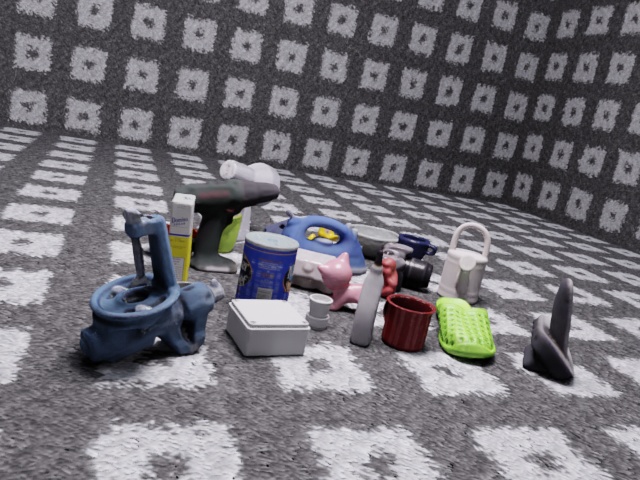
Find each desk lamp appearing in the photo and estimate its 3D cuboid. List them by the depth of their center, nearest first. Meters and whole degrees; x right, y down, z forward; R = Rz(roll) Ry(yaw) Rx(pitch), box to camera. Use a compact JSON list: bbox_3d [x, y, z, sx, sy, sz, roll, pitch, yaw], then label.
[{"bbox_3d":[-0.216,-0.111,1.560,0.117,0.213,0.204,19,15,31],"label":"desk lamp"}]

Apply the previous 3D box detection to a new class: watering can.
[{"bbox_3d":[0.362,0.055,1.408,0.101,0.194,0.172,9,13,-9],"label":"watering can"}]

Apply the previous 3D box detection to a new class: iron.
[{"bbox_3d":[0.013,0.005,1.431,0.259,0.141,0.118,6,14,-21],"label":"iron"}]

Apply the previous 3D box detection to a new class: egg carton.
[{"bbox_3d":[-0.023,0.068,1.295,0.150,0.069,0.107,13,13,6],"label":"egg carton"}]

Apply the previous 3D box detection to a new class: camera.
[{"bbox_3d":[0.210,0.068,1.424,0.136,0.101,0.143,14,14,12],"label":"camera"}]

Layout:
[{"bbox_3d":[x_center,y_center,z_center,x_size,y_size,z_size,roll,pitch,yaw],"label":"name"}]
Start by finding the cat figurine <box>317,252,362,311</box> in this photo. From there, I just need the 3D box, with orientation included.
[{"bbox_3d":[0.054,0.087,1.177,0.127,0.118,0.067,12,13,1],"label":"cat figurine"}]

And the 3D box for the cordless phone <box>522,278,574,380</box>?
[{"bbox_3d":[0.452,0.156,1.081,0.094,0.185,0.148,15,14,15],"label":"cordless phone"}]

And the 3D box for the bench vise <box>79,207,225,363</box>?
[{"bbox_3d":[-0.236,0.057,0.826,0.121,0.220,0.208,18,15,25],"label":"bench vise"}]

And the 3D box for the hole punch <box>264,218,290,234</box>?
[{"bbox_3d":[-0.096,-0.015,1.534,0.101,0.091,0.108,5,15,-25],"label":"hole punch"}]

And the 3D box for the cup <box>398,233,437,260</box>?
[{"bbox_3d":[0.266,0.042,1.596,0.117,0.095,0.092,20,16,32],"label":"cup"}]

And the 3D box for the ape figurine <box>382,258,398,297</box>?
[{"bbox_3d":[0.150,0.084,1.325,0.076,0.092,0.077,2,16,-36],"label":"ape figurine"}]

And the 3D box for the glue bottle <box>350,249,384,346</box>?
[{"bbox_3d":[0.092,0.100,1.033,0.037,0.173,0.078,14,13,10],"label":"glue bottle"}]

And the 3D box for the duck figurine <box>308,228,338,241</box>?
[{"bbox_3d":[0.009,-0.003,1.584,0.078,0.086,0.104,-2,19,-45],"label":"duck figurine"}]

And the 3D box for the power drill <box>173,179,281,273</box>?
[{"bbox_3d":[-0.213,-0.037,1.264,0.230,0.208,0.075,6,14,-21],"label":"power drill"}]

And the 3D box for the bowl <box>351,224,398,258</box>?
[{"bbox_3d":[0.153,0.010,1.676,0.167,0.075,0.167,11,13,-2],"label":"bowl"}]
